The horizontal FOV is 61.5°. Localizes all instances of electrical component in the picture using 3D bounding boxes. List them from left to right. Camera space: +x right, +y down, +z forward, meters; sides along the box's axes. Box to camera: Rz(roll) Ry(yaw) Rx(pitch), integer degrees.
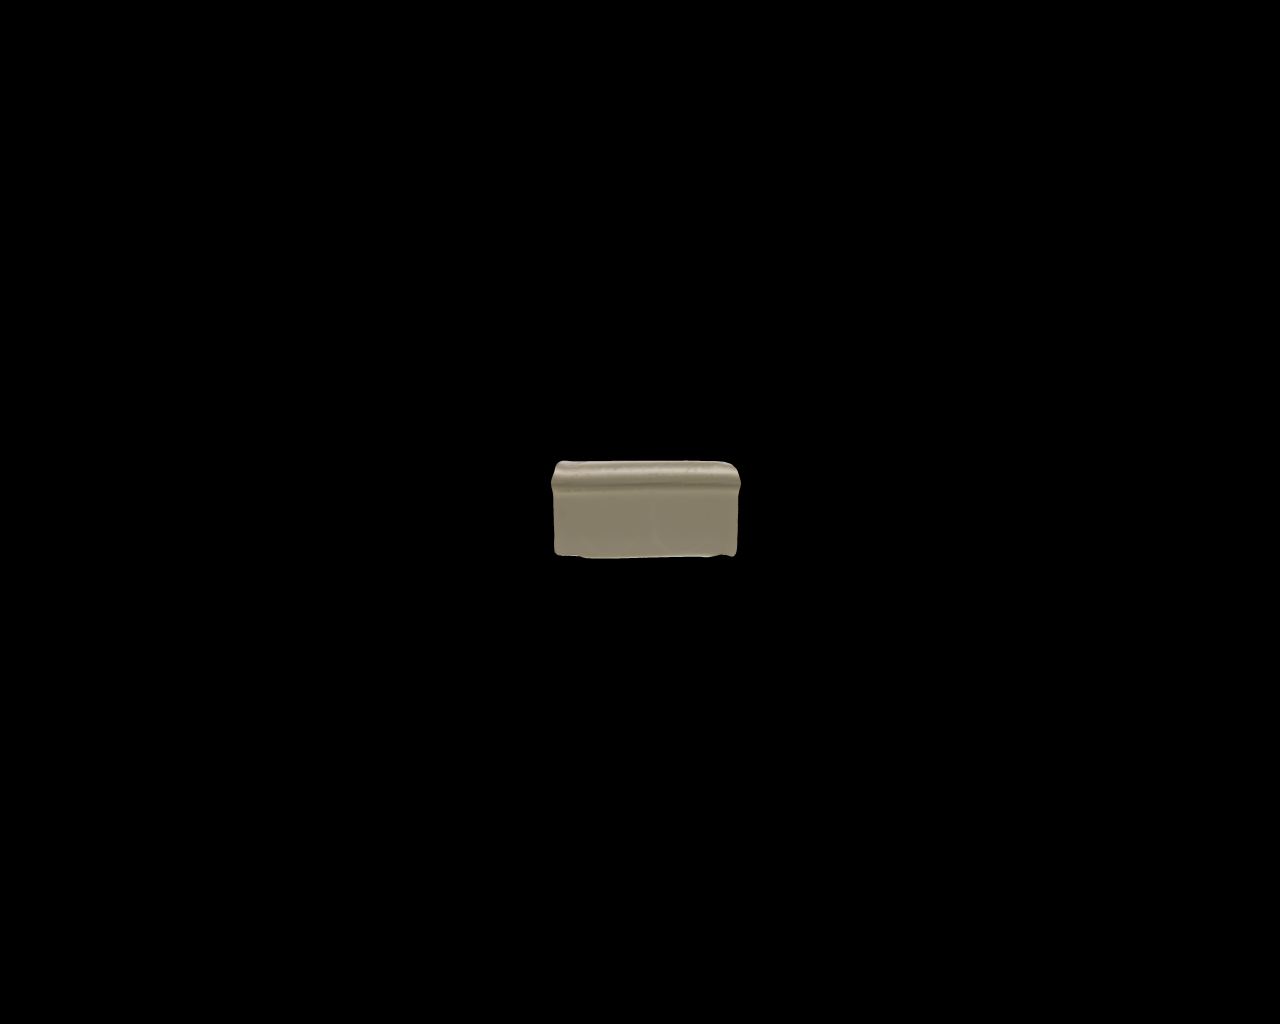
[{"bbox_3d":[0.001,-0.003,0.650,0.109,0.056,0.109,0,2,-4],"label":"electrical component"}]
